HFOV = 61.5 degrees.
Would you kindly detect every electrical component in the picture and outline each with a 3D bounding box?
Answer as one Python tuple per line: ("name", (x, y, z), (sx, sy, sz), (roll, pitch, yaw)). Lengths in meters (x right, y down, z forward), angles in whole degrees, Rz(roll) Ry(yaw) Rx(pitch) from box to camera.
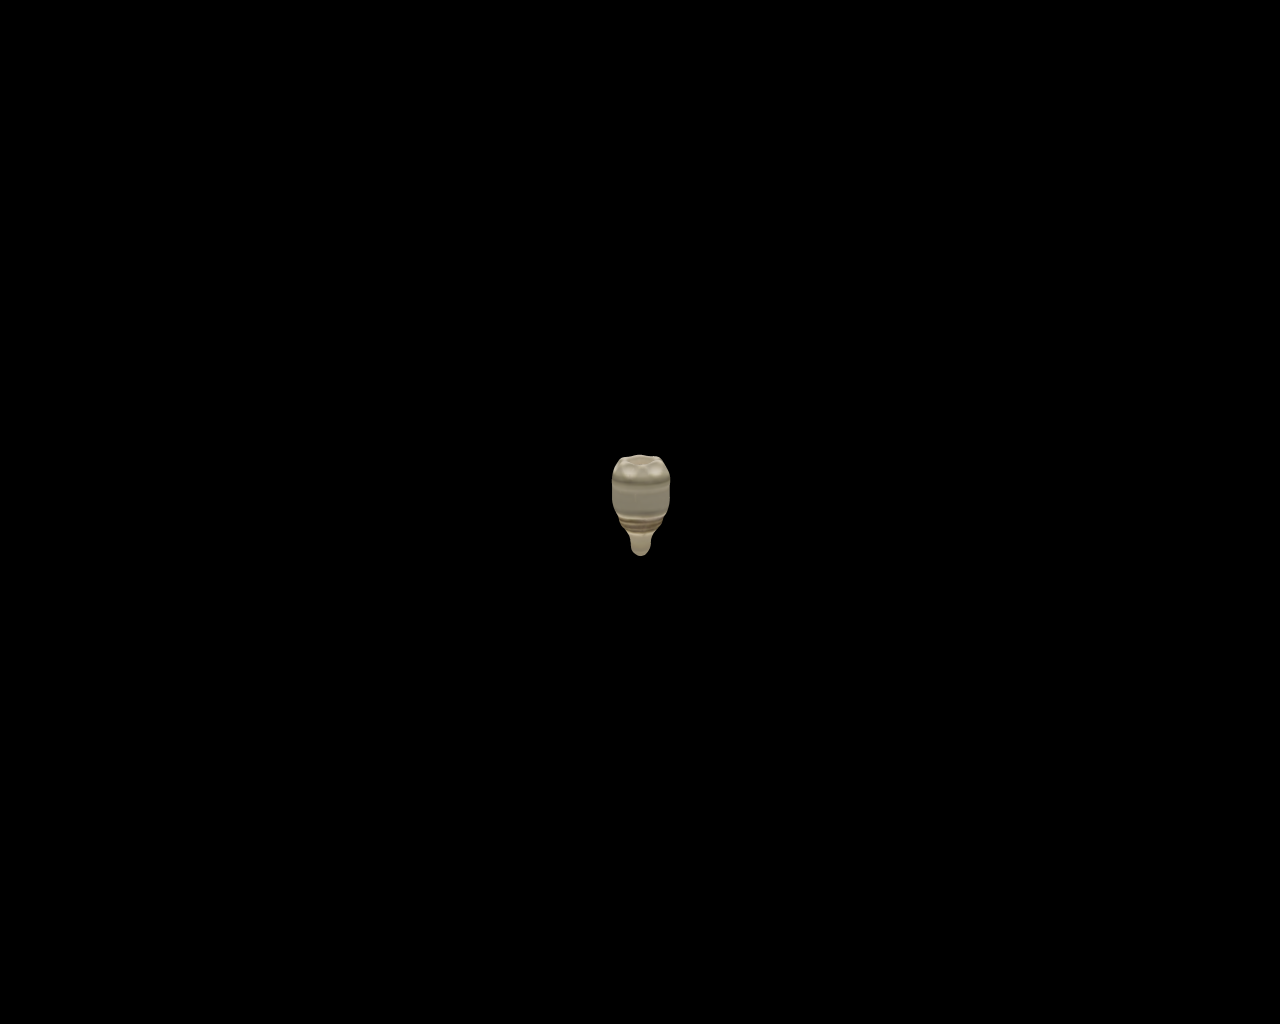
("electrical component", (0.001, -0.003, 0.650), (0.035, 0.061, 0.035), (0, 15, 0))
